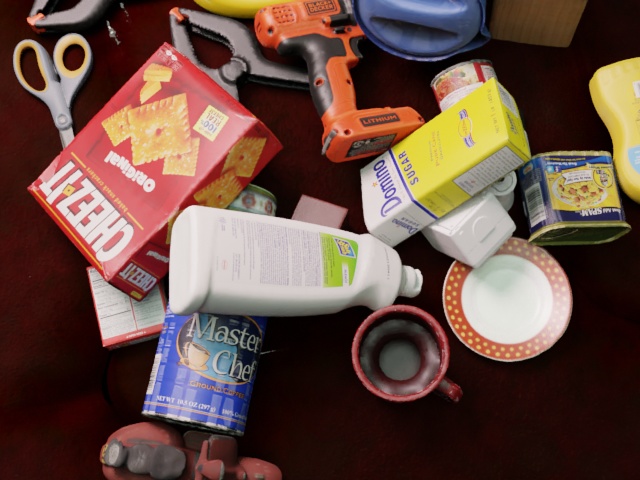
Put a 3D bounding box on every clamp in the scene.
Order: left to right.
[{"bbox_3d":[-0.246,-0.282,1.195,0.120,0.039,0.171,42,85,17],"label":"clamp"},{"bbox_3d":[-0.081,-0.181,1.160,0.164,0.036,0.210,-36,78,-9],"label":"clamp"}]

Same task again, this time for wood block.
[{"bbox_3d":[0.229,-0.283,1.081,0.090,0.206,0.091,8,77,5],"label":"wood block"}]

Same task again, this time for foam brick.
[{"bbox_3d":[-0.007,0.001,1.101,0.053,0.051,0.078,21,77,9],"label":"foam brick"}]

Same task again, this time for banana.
[{"bbox_3d":[-0.059,-0.273,1.167,0.197,0.070,0.037,0,61,-2],"label":"banana"}]

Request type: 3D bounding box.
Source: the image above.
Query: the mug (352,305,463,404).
[{"bbox_3d":[0.089,0.123,1.048,0.117,0.081,0.093,31,79,10],"label":"mug"}]

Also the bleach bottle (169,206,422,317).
[{"bbox_3d":[-0.015,0.034,1.017,0.250,0.068,0.102,9,67,-26],"label":"bleach bottle"}]

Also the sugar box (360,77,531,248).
[{"bbox_3d":[0.119,-0.074,1.054,0.176,0.048,0.093,-32,40,27],"label":"sugar box"}]

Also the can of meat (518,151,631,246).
[{"bbox_3d":[0.256,-0.043,1.084,0.102,0.058,0.084,-1,72,-19],"label":"can of meat"}]

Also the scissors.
[{"bbox_3d":[-0.268,-0.145,1.172,0.096,0.016,0.202,-32,76,-5],"label":"scissors"}]

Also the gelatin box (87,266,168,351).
[{"bbox_3d":[-0.196,0.062,1.107,0.073,0.030,0.089,-15,75,1],"label":"gelatin box"}]

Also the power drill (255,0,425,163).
[{"bbox_3d":[0.042,-0.181,1.122,0.184,0.057,0.188,-15,68,-18],"label":"power drill"}]

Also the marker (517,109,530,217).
[{"bbox_3d":[0.215,-0.084,1.126,0.020,0.020,0.121,-8,75,1],"label":"marker"}]

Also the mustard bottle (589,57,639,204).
[{"bbox_3d":[0.349,-0.093,1.100,0.096,0.058,0.191,-10,75,-5],"label":"mustard bottle"}]

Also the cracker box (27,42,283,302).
[{"bbox_3d":[-0.169,-0.073,1.073,0.213,0.072,0.164,-47,58,0],"label":"cracker box"}]

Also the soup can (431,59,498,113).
[{"bbox_3d":[0.164,-0.128,1.116,0.068,0.068,0.102,-17,76,-1],"label":"soup can"}]

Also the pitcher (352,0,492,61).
[{"bbox_3d":[0.113,-0.320,1.106,0.145,0.149,0.242,1,54,21],"label":"pitcher"}]

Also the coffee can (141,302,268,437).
[{"bbox_3d":[-0.110,0.114,1.051,0.103,0.103,0.140,10,77,6],"label":"coffee can"}]
